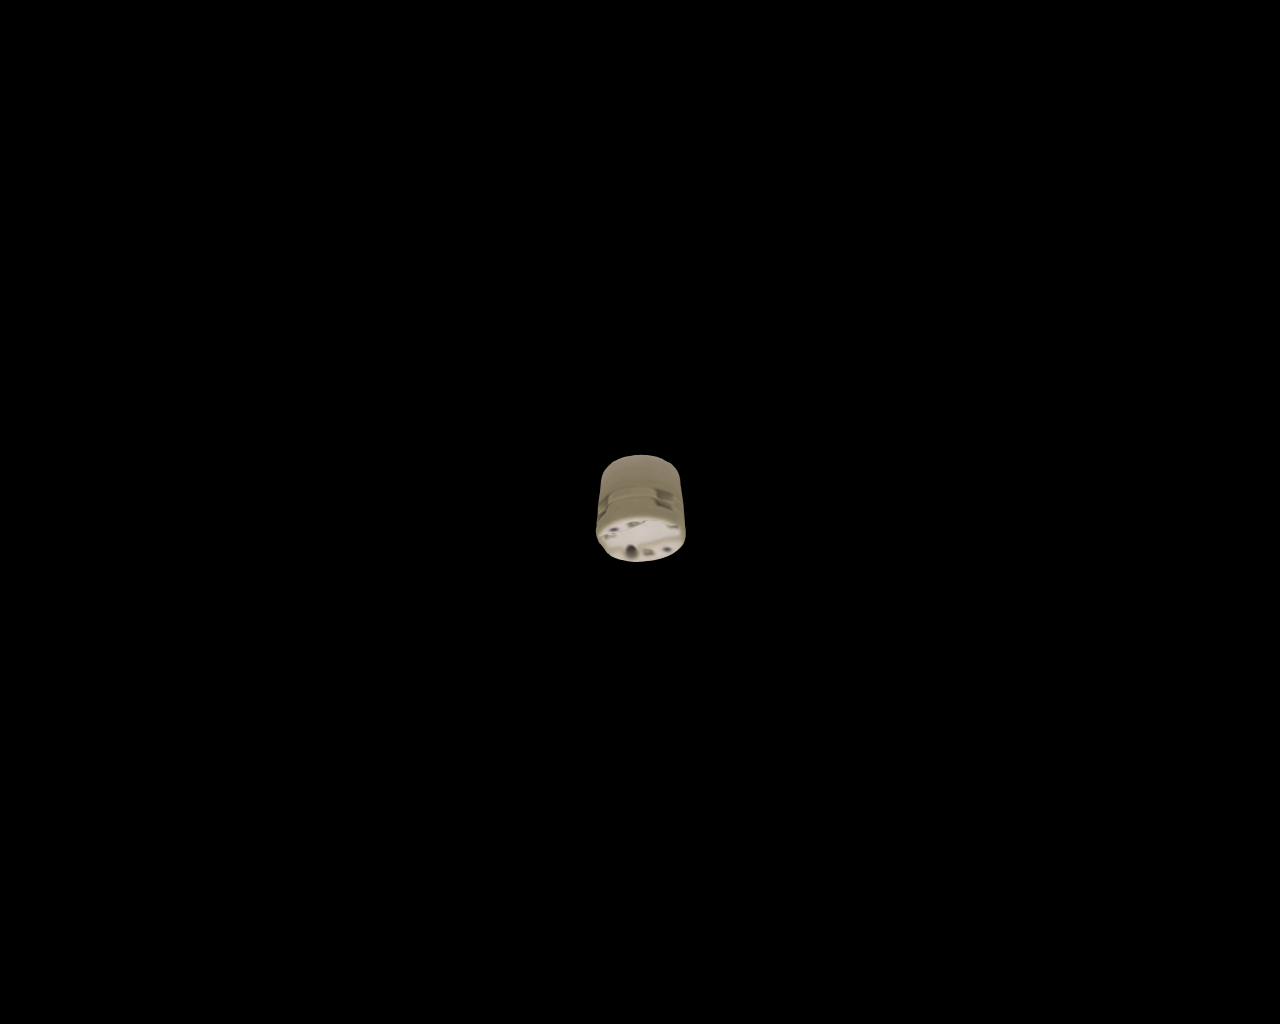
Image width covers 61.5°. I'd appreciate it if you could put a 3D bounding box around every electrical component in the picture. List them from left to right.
[{"bbox_3d":[0.001,-0.003,0.650,0.055,0.047,0.055,0,-32,0],"label":"electrical component"}]
